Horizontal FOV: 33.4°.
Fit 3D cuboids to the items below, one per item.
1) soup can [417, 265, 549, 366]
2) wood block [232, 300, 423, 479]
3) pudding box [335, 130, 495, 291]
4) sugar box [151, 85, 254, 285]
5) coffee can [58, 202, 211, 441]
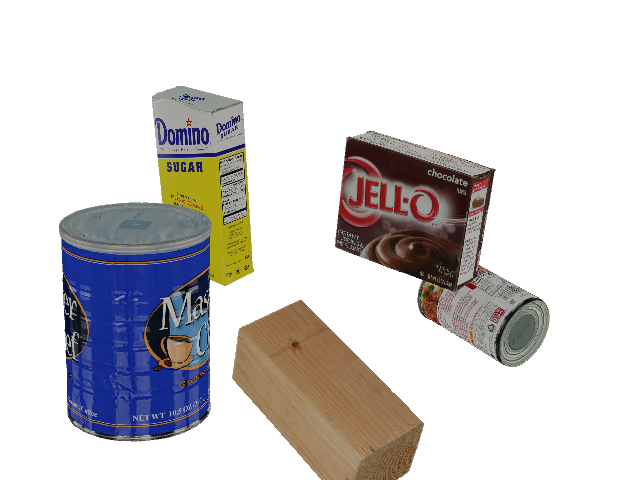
[{"bbox_3d":[0.147,0.062,0.964,0.068,0.068,0.102,0,22,-42],"label":"soup can"},{"bbox_3d":[0.004,0.172,1.147,0.090,0.090,0.206,-24,52,-32],"label":"wood block"},{"bbox_3d":[0.068,-0.024,0.792,0.114,0.090,0.039,19,27,30],"label":"pudding box"},{"bbox_3d":[-0.113,-0.053,1.026,0.093,0.176,0.048,19,34,41],"label":"sugar box"},{"bbox_3d":[-0.128,0.054,0.746,0.103,0.140,0.103,2,17,-1],"label":"coffee can"}]
